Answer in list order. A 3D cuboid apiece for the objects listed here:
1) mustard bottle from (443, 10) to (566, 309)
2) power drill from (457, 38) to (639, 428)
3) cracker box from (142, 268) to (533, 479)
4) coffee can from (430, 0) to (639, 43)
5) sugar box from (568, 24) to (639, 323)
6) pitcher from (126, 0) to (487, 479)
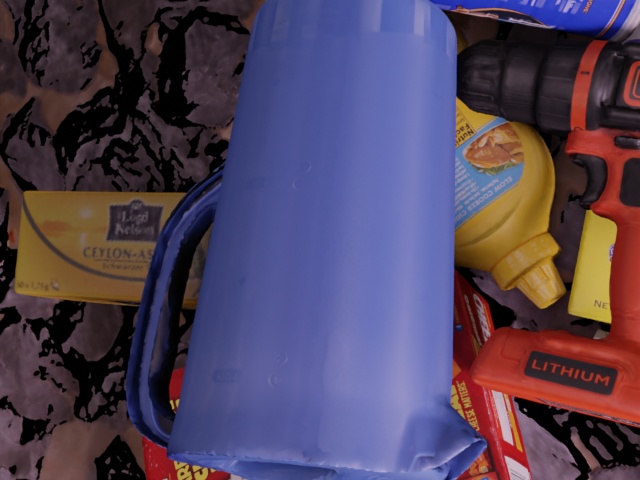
[{"bbox_3d":[0.080,-0.043,0.619,0.096,0.058,0.192,-38,73,17],"label":"mustard bottle"},{"bbox_3d":[0.134,-0.010,0.532,0.185,0.057,0.187,12,83,28],"label":"power drill"},{"bbox_3d":[0.008,0.131,0.606,0.214,0.072,0.164,-22,58,19],"label":"cracker box"},{"bbox_3d":[0.097,-0.164,0.548,0.140,0.103,0.103,10,89,-3],"label":"coffee can"},{"bbox_3d":[0.197,-0.037,0.579,0.093,0.048,0.176,9,90,22],"label":"sugar box"},{"bbox_3d":[-0.003,0.001,0.532,0.149,0.145,0.243,11,73,-15],"label":"pitcher"}]
